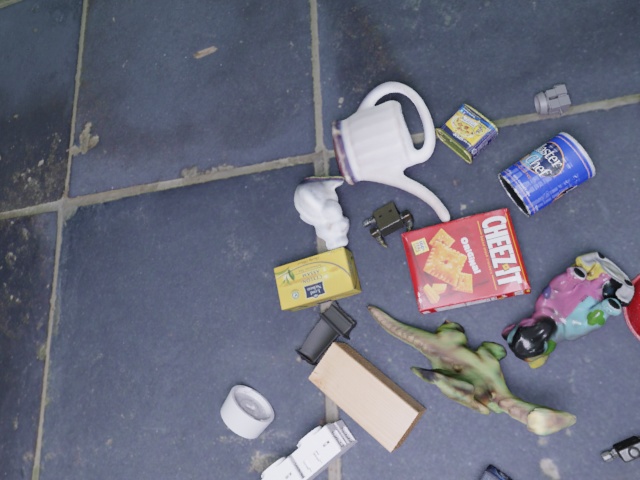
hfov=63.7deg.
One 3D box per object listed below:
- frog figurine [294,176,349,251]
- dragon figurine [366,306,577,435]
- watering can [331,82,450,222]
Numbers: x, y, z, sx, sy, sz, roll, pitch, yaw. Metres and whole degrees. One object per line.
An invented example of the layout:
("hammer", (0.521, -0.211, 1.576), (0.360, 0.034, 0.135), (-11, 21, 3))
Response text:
("frog figurine", (0.003, -0.057, 1.131), (0.137, 0.122, 0.160), (-6, 82, 54))
("dragon figurine", (0.228, 0.218, 0.903), (0.413, 0.241, 0.122), (23, 92, 23))
("watering can", (0.144, -0.178, 1.109), (0.223, 0.103, 0.353), (-17, 70, 18))
